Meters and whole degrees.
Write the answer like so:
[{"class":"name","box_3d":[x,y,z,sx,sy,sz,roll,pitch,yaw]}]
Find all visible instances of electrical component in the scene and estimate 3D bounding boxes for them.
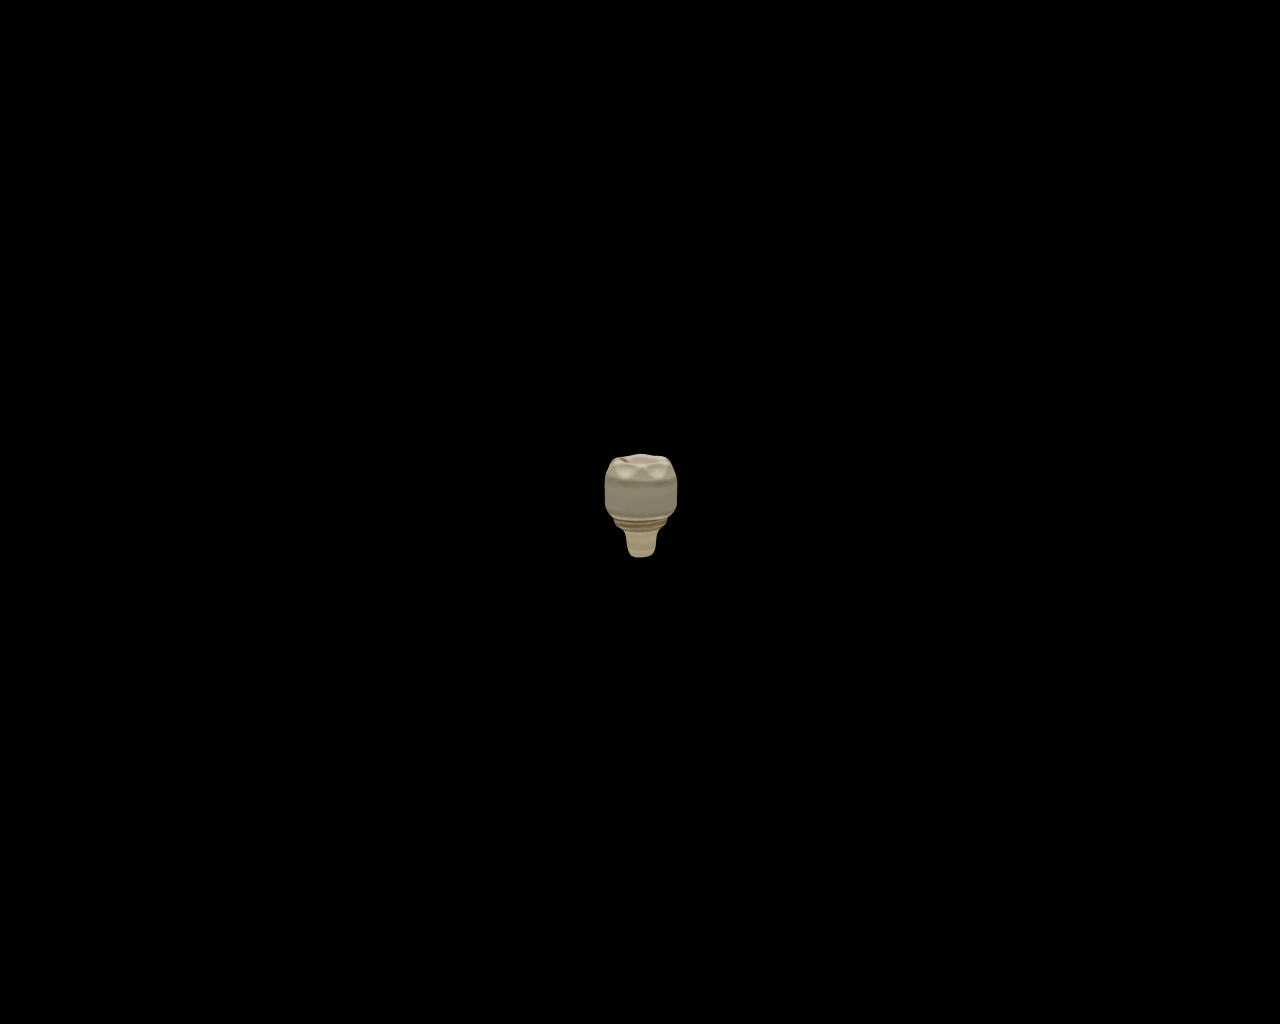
[{"class":"electrical component","box_3d":[0.001,-0.003,0.650,0.043,0.062,0.043,0,14,0]}]
